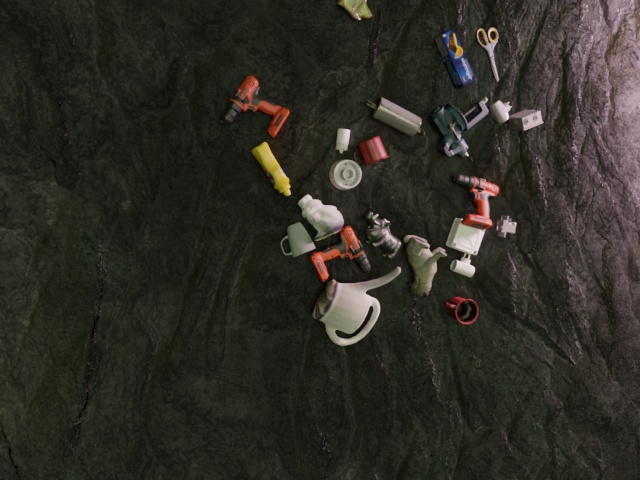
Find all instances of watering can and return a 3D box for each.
[{"bbox_3d":[0.113,0.203,1.767,0.223,0.105,0.344,26,102,-14],"label":"watering can"}]

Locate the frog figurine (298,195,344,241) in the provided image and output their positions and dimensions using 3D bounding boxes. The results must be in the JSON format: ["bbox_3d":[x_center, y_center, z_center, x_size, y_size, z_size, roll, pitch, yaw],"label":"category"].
[{"bbox_3d":[0.005,-0.088,1.743,0.139,0.121,0.159,-22,89,-44],"label":"frog figurine"}]

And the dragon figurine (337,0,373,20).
[{"bbox_3d":[0.148,-0.883,1.770,0.410,0.124,0.239,2,109,-11],"label":"dragon figurine"}]
